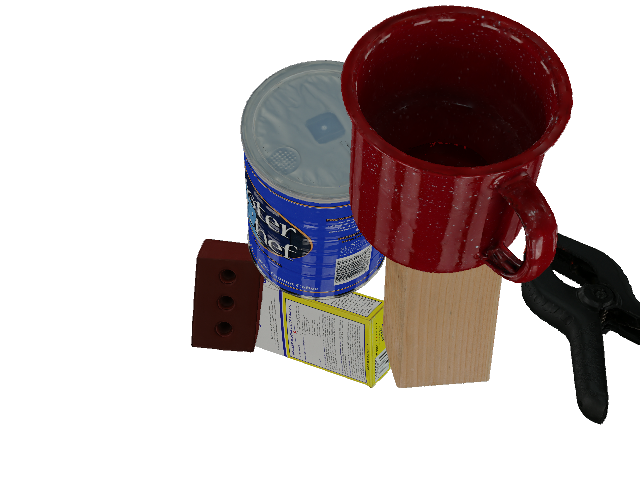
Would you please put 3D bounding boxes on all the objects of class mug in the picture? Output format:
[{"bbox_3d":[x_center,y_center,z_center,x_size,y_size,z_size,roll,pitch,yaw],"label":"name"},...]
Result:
[{"bbox_3d":[0.060,-0.031,0.454,0.093,0.117,0.081,-27,-30,-18],"label":"mug"}]

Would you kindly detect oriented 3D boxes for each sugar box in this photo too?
[{"bbox_3d":[-0.009,0.089,1.163,0.176,0.093,0.048,18,37,31],"label":"sugar box"}]

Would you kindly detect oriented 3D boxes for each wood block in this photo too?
[{"bbox_3d":[0.110,0.025,0.969,0.090,0.206,0.090,-4,34,-5],"label":"wood block"}]

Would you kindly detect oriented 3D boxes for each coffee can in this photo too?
[{"bbox_3d":[0.001,-0.036,0.709,0.103,0.103,0.140,0,-29,-2],"label":"coffee can"}]

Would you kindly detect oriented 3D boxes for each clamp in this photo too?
[{"bbox_3d":[0.206,0.052,0.755,0.120,0.039,0.171,-3,45,-19],"label":"clamp"}]

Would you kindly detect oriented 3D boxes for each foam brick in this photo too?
[{"bbox_3d":[-0.074,0.044,0.868,0.053,0.078,0.051,5,15,1],"label":"foam brick"}]
